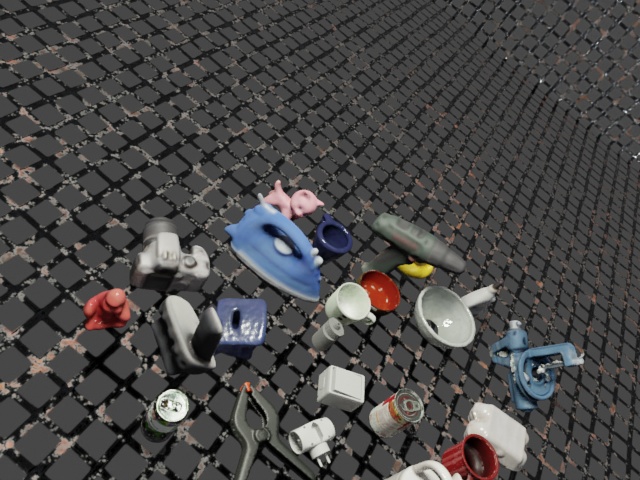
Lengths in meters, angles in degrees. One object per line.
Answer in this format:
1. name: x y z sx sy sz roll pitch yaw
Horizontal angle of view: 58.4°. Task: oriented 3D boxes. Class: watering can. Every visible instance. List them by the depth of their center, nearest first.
1. watering can: 0.180 0.451 1.018 0.173 0.193 0.101 -22 69 -43

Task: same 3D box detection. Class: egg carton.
1. egg carton: 0.390 0.435 1.263 0.150 0.069 0.107 35 44 -4

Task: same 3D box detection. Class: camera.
1. camera: -0.291 0.021 1.121 0.144 0.100 0.136 8 52 -29

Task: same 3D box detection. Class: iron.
1. iron: -0.073 0.017 1.242 0.258 0.141 0.119 40 43 1

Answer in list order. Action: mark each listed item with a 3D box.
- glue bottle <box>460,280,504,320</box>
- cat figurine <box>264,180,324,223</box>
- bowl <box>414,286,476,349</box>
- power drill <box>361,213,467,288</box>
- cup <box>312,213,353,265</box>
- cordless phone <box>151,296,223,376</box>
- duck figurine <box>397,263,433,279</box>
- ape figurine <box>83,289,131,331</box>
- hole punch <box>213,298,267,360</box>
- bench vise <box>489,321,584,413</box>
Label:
1. glue bottle: 0.399 0.148 1.428 0.078 0.173 0.037 12 50 -26
2. cat figurine: -0.061 -0.093 1.356 0.128 0.117 0.067 35 44 -4
3. bowl: 0.288 0.198 1.384 0.168 0.074 0.167 18 47 -21
4. power drill: 0.200 0.047 1.351 0.229 0.208 0.076 38 43 -1
5. cup: 0.012 0.005 1.342 0.092 0.094 0.117 2 55 -32
6. cordless phone: -0.219 0.146 1.007 0.094 0.184 0.147 -13 63 -40
7. duck figurine: 0.255 0.048 1.476 0.105 0.086 0.077 27 45 -12
8. ape figurine: -0.365 0.116 1.001 0.078 0.092 0.076 33 44 -7
9. hole punch: -0.159 0.166 1.099 0.101 0.091 0.108 17 48 -22
10. bench vise: 0.506 0.279 1.359 0.122 0.219 0.207 -10 62 -39
